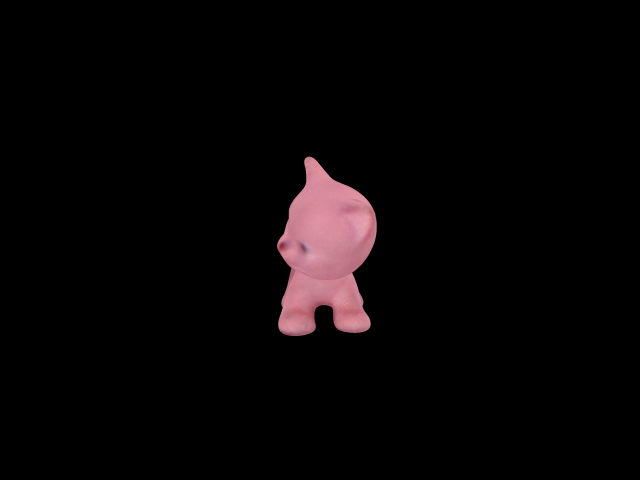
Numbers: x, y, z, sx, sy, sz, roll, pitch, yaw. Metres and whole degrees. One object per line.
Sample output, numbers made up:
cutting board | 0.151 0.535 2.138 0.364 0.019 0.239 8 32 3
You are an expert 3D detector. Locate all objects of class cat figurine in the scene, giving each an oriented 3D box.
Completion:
cat figurine | 0.004 0.001 0.400 0.067 0.118 0.127 -1 7 -4
